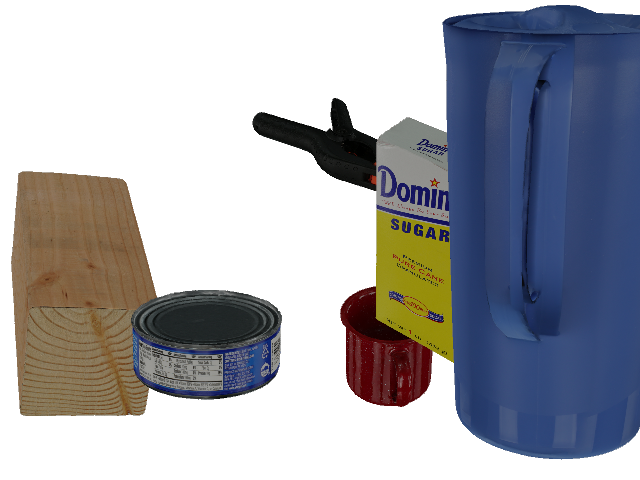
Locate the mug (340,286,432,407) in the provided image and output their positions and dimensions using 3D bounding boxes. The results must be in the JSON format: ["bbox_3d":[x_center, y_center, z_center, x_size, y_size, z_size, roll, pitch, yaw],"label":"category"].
[{"bbox_3d":[0.067,0.107,0.996,0.093,0.081,0.117,-6,32,-9],"label":"mug"}]

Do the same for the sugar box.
[{"bbox_3d":[0.087,0.003,0.813,0.093,0.176,0.048,27,47,34],"label":"sugar box"}]

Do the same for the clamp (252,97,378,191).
[{"bbox_3d":[0.007,-0.102,1.134,0.120,0.039,0.172,-15,37,-23],"label":"clamp"}]

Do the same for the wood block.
[{"bbox_3d":[-0.185,0.034,0.814,0.090,0.091,0.206,3,28,-20],"label":"wood block"}]

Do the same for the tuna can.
[{"bbox_3d":[-0.065,0.059,0.613,0.086,0.034,0.086,1,17,-1],"label":"tuna can"}]

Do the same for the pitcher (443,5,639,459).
[{"bbox_3d":[0.127,-0.004,0.588,0.149,0.243,0.145,-6,17,-18],"label":"pitcher"}]
